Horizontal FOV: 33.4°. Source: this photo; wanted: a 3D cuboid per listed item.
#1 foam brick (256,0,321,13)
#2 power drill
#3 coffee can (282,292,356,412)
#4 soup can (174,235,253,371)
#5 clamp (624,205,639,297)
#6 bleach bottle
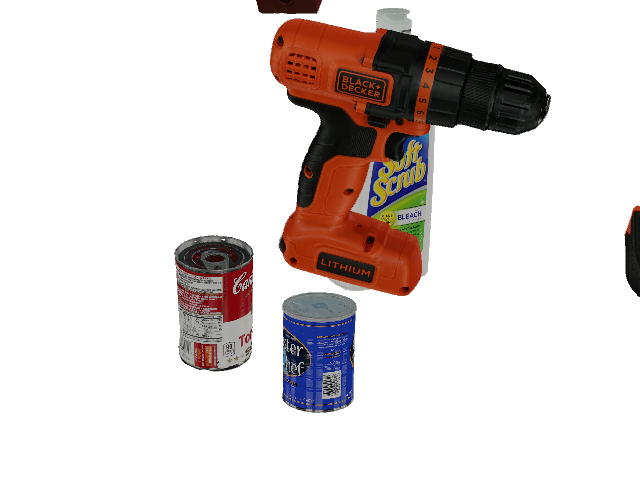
[{"bbox_3d":[-0.028,-0.231,0.876,0.053,0.051,0.078,3,-38,13],"label":"foam brick"},{"bbox_3d":[0.049,-0.053,0.737,0.184,0.188,0.057,16,36,9],"label":"power drill"},{"bbox_3d":[-0.002,0.155,1.491,0.103,0.140,0.103,1,17,0],"label":"coffee can"},{"bbox_3d":[-0.094,0.056,0.942,0.068,0.102,0.068,2,25,-1],"label":"soup can"},{"bbox_3d":[0.267,0.039,0.703,0.120,0.039,0.171,-2,45,-19],"label":"clamp"},{"bbox_3d":[0.056,-0.084,0.979,0.102,0.251,0.068,-10,24,-25],"label":"bleach bottle"}]
